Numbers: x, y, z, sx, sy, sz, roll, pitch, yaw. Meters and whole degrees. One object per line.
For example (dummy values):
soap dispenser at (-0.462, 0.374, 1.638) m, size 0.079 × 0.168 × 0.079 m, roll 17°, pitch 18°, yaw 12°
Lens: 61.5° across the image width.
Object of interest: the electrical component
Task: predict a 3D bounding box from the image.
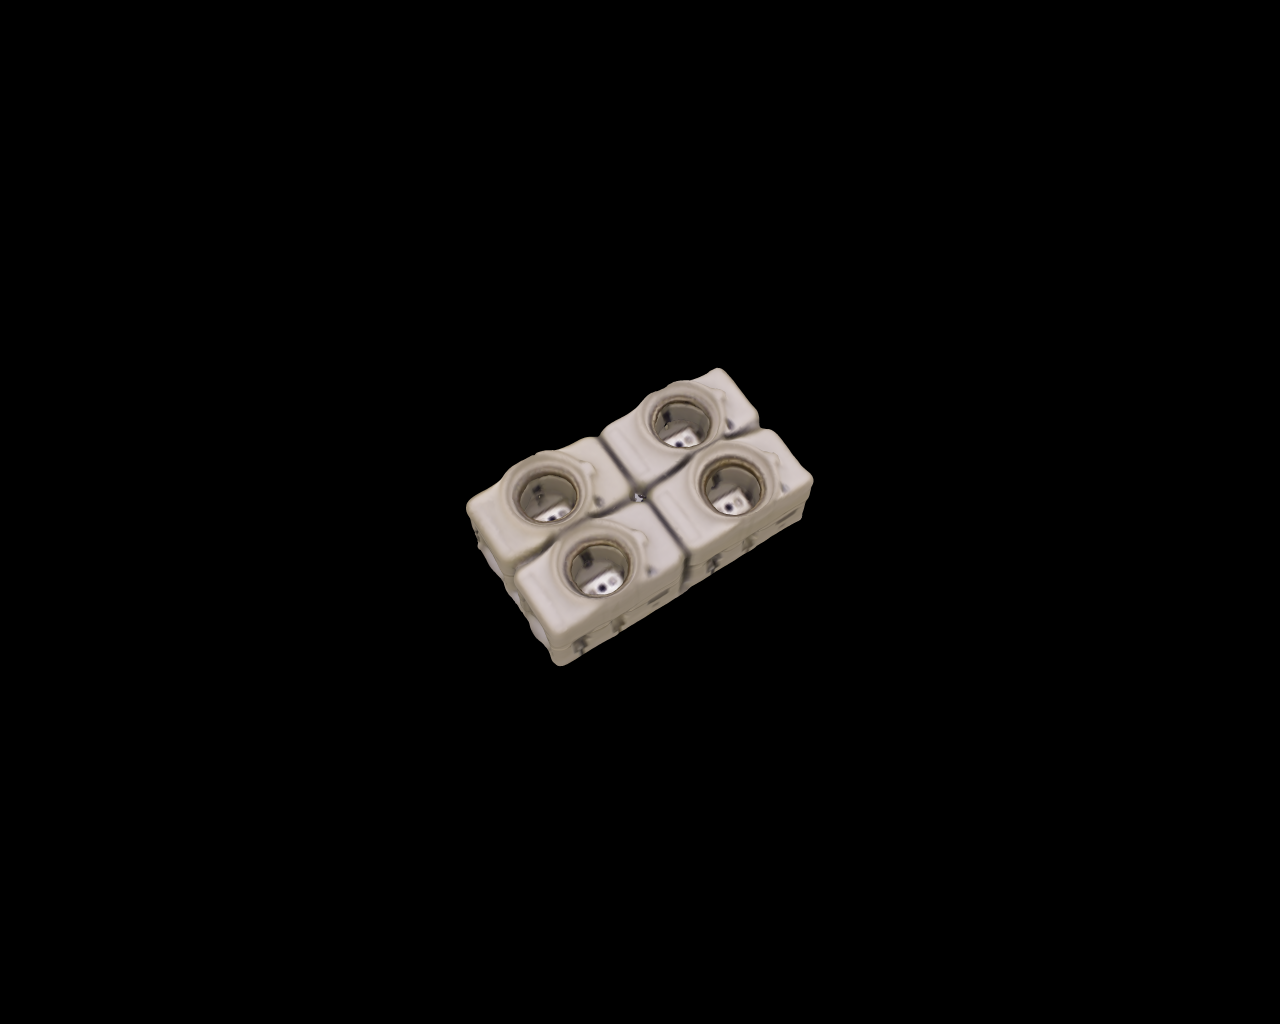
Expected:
electrical component at (0.001, -0.003, 0.650) m, size 0.186 × 0.105 × 0.060 m, roll -30°, pitch -23°, yaw -14°
